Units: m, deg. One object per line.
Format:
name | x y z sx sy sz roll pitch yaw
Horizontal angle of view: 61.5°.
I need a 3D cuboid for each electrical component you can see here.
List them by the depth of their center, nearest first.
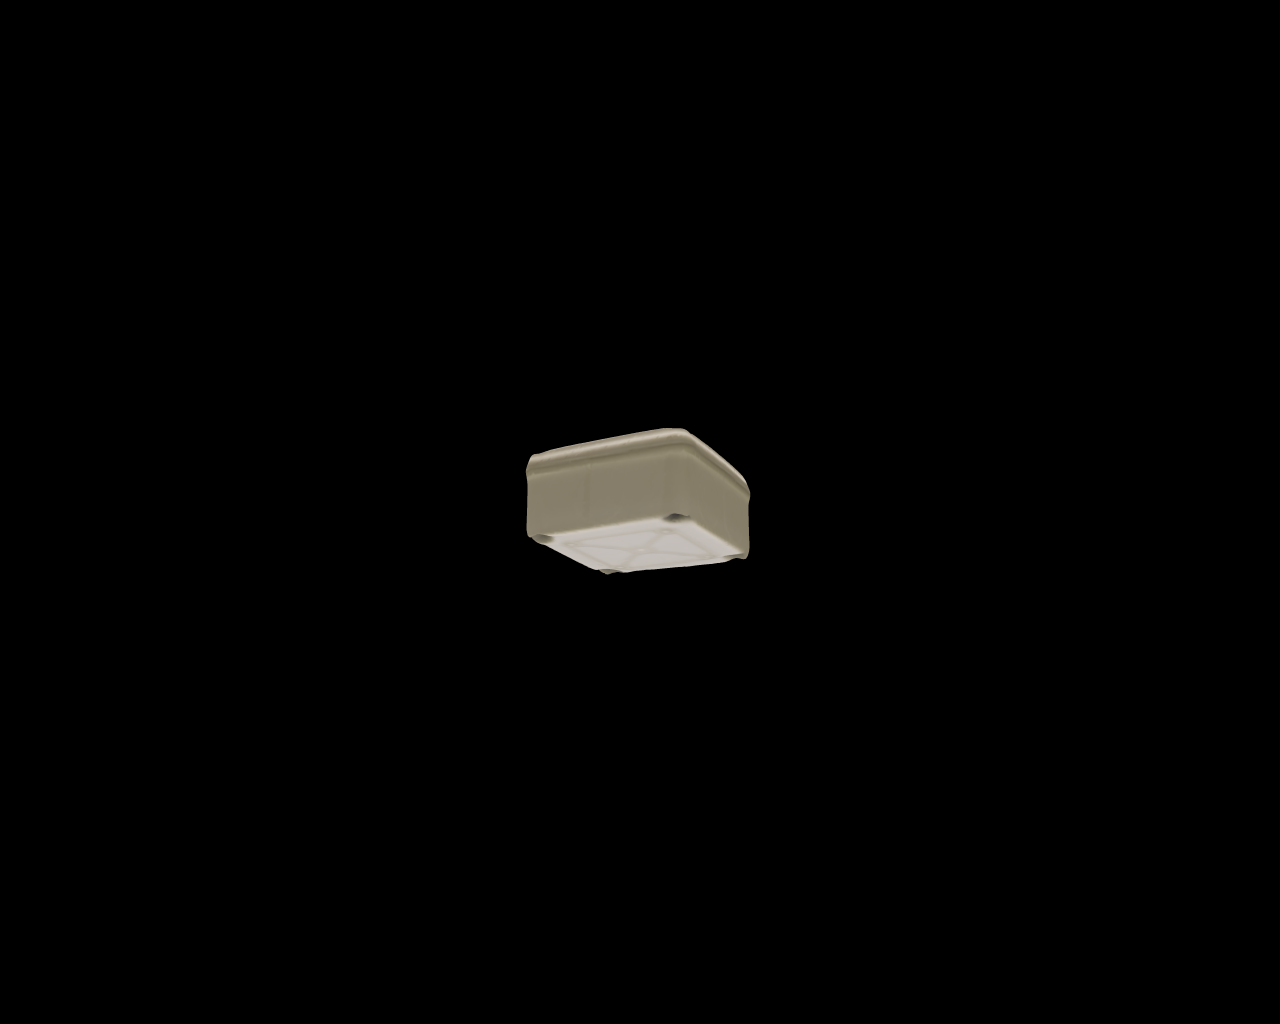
electrical component | 0.001 -0.003 0.650 0.109 0.056 0.108 -8 -19 25
